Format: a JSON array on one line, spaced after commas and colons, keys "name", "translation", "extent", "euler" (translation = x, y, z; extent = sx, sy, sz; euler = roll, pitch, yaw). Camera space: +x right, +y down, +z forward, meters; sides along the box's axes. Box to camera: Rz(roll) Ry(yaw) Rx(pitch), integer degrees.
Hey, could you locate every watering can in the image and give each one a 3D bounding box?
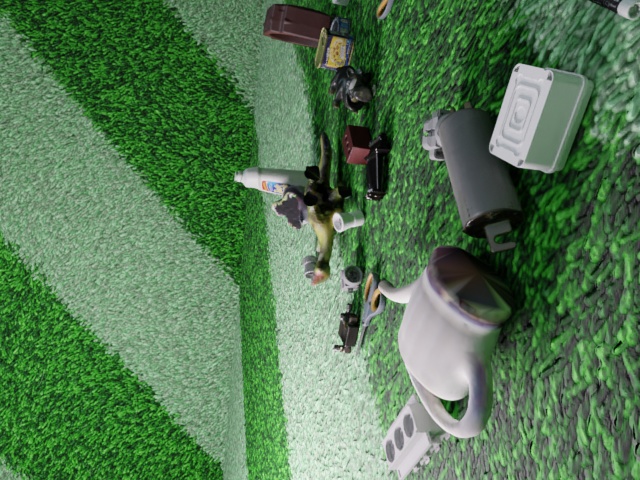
[{"name": "watering can", "translation": [0.164, 0.103, 0.749], "extent": [0.355, 0.104, 0.220], "euler": [-111, 32, -55]}]

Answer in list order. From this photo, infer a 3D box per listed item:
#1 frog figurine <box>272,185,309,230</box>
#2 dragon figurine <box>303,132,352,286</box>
[{"name": "frog figurine", "translation": [-0.048, -0.099, 1.504], "extent": [0.160, 0.138, 0.121], "euler": [-14, -62, -62]}, {"name": "dragon figurine", "translation": [0.004, -0.068, 1.354], "extent": [0.237, 0.122, 0.420], "euler": [103, 172, -50]}]
